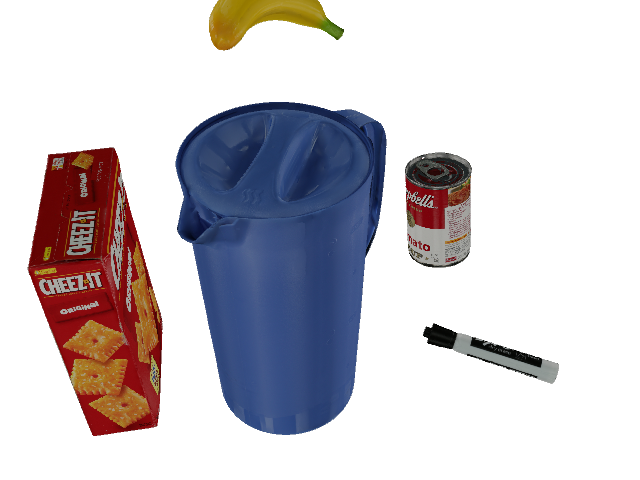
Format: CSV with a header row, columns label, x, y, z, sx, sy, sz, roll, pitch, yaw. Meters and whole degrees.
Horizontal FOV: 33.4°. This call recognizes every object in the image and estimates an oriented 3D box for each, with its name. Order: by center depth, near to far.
label,x,y,z,sx,sy,sz,roll,pitch,yaw
pitcher,-0.021,0.024,0.794,0.149,0.243,0.145,-3,42,-2
marker,0.149,0.099,0.942,0.121,0.020,0.020,18,2,6
banana,-0.049,-0.208,0.972,0.070,0.037,0.197,41,32,18
cracker box,-0.199,0.047,0.983,0.072,0.214,0.164,-8,40,-1
soup can,0.123,-0.031,1.113,0.068,0.102,0.068,-4,35,2
